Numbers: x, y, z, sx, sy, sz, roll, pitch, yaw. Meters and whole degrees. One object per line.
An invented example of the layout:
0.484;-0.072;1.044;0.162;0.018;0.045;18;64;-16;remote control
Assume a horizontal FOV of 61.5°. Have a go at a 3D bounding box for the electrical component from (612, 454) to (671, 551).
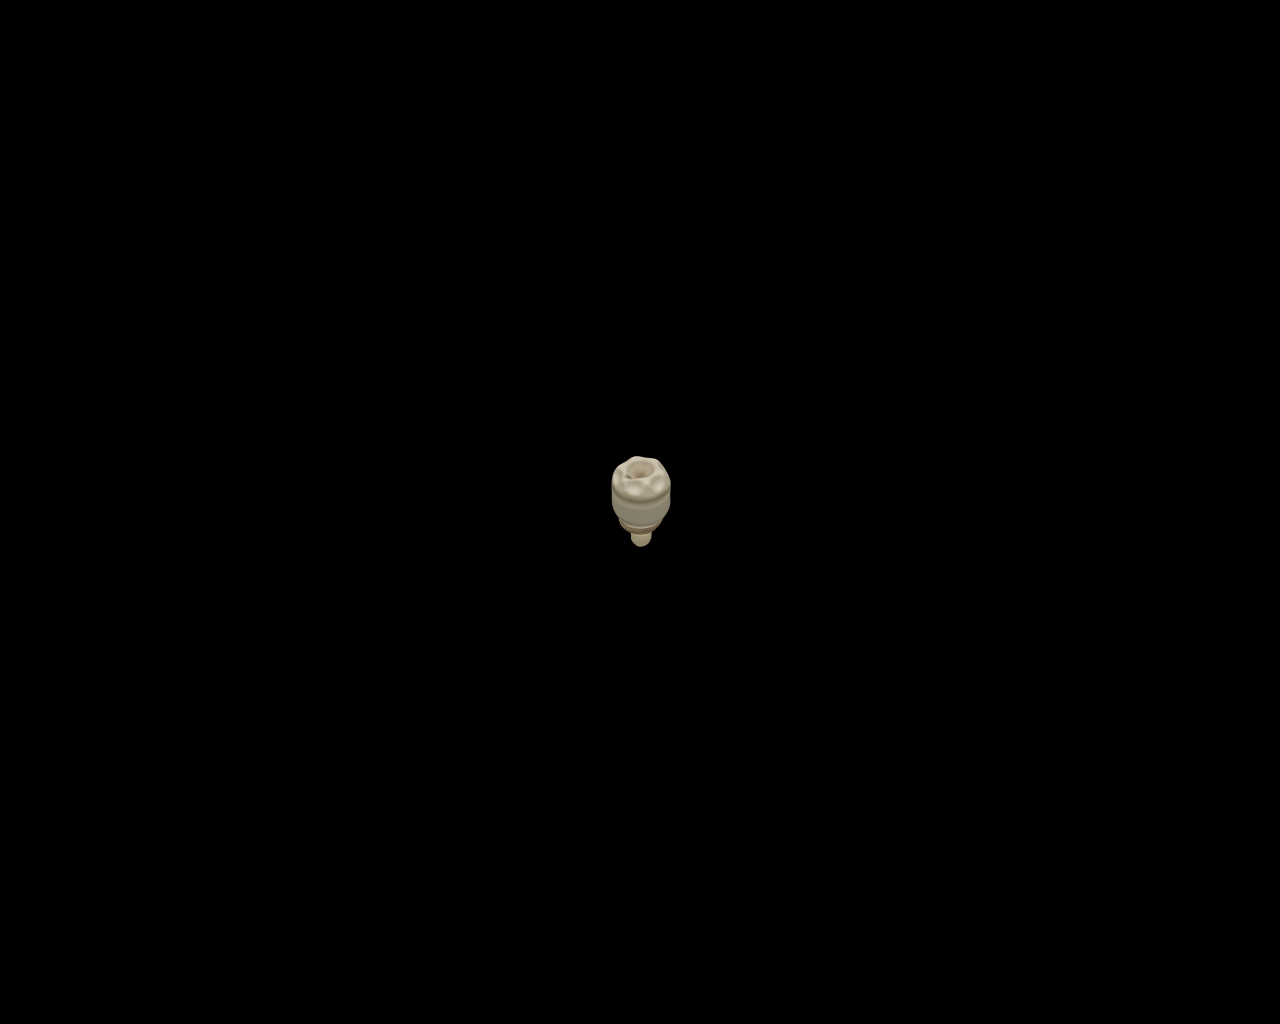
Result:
0.001;-0.003;0.650;0.035;0.061;0.035;0;40;0;electrical component
